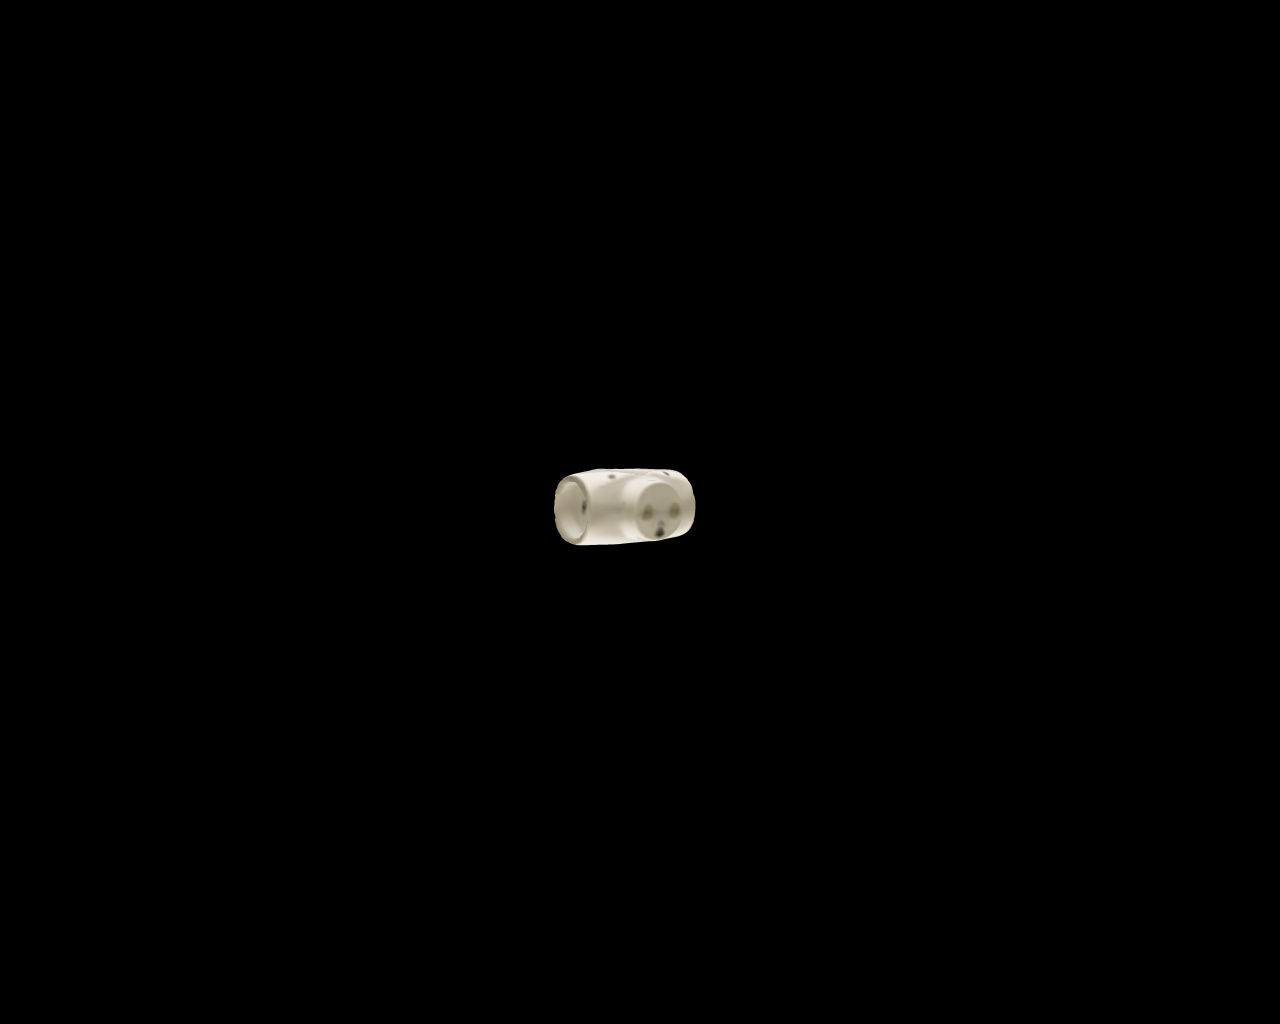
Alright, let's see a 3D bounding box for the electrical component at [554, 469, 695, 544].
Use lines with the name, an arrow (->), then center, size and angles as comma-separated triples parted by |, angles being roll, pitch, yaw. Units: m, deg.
electrical component -> 0.001, -0.003, 0.650 | 0.077, 0.043, 0.079 | -4, 7, -33
